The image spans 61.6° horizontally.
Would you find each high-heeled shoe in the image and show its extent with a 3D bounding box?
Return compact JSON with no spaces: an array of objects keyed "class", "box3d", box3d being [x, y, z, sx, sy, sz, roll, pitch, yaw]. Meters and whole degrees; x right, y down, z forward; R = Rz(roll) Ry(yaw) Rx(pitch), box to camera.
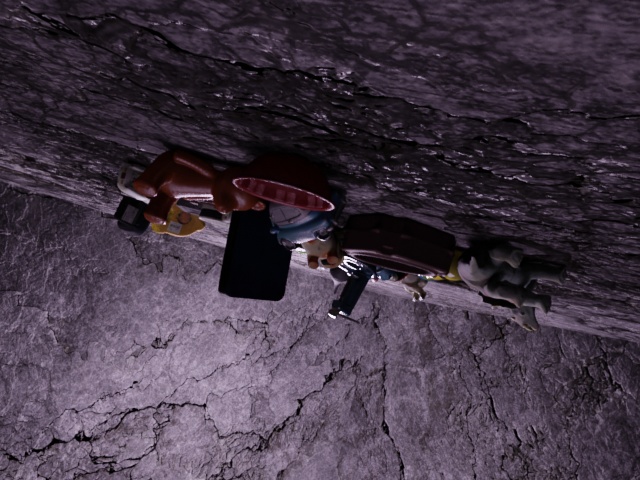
[{"class":"high-heeled shoe","box3d":[0.090,0.047,1.474,0.086,0.145,0.249,24,-140,12]}]

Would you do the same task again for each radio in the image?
[{"class":"radio","box3d":[-0.128,0.014,1.141,0.131,0.229,0.073,12,175,-24]}]

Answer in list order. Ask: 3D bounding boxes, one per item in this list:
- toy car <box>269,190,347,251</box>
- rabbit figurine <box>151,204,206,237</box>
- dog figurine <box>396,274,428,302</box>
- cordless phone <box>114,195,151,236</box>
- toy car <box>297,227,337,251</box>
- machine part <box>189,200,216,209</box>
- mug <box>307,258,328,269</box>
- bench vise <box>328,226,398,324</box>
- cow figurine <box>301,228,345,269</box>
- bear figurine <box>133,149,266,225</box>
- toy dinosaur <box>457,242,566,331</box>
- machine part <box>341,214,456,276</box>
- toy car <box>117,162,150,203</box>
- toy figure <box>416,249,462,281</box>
[{"class":"toy car","box3d":[-0.036,-0.052,0.950,0.102,0.109,0.162,39,152,-29]},{"class":"rabbit figurine","box3d":[-0.391,-0.084,1.489,0.162,0.121,0.173,8,-168,-38]},{"class":"dog figurine","box3d":[0.232,0.084,1.576,0.191,0.121,0.172,28,170,2]},{"class":"cordless phone","box3d":[-0.480,-0.078,1.438,0.089,0.146,0.184,25,168,-12]},{"class":"toy car","box3d":[-0.003,-0.004,1.305,0.053,0.089,0.202,9,173,33]},{"class":"machine part","box3d":[-0.245,-0.110,1.088,0.179,0.056,0.179,14,172,2]},{"class":"mug","box3d":[0.010,0.025,1.430,0.081,0.107,0.109,12,171,31]},{"class":"bench vise","box3d":[0.094,0.085,1.281,0.129,0.240,0.223,14,158,37]},{"class":"cow figurine","box3d":[-0.001,-0.006,1.145,0.086,0.127,0.194,-15,137,15]},{"class":"bear figurine","box3d":[-0.200,-0.082,0.937,0.196,0.132,0.120,20,146,7]},{"class":"toy dinosaur","box3d":[0.354,0.069,1.089,0.404,0.131,0.192,27,166,-37]},{"class":"machine part","box3d":[0.162,0.014,1.124,0.201,0.087,0.202,18,170,-27]},{"class":"toy car","box3d":[-0.395,-0.120,1.237,0.056,0.073,0.201,13,173,17]},{"class":"toy figure","box3d":[0.279,0.056,1.254,0.089,0.082,0.180,5,171,-14]}]
